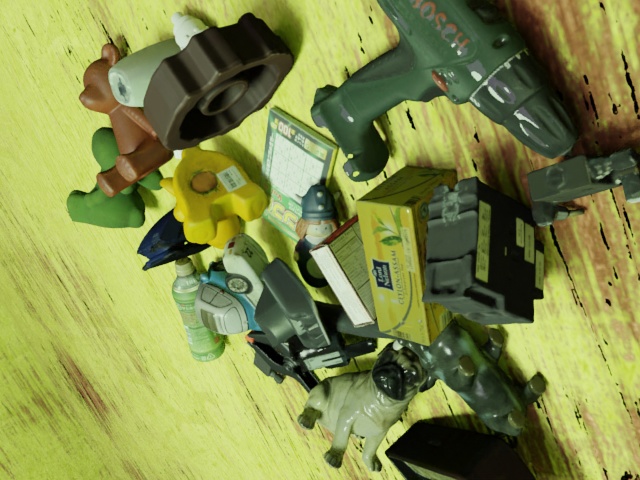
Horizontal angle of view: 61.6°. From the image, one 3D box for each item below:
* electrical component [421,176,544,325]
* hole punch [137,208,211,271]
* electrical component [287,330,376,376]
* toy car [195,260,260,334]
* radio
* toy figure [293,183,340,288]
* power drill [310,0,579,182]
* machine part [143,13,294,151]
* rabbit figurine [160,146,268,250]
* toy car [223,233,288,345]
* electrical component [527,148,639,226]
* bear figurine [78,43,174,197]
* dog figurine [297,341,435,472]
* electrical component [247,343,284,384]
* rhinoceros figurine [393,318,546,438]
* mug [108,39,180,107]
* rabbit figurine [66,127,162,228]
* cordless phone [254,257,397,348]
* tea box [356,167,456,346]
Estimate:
[{"bbox_3d":[0.158,0.018,0.505,0.134,0.115,0.058,23,159,-37],"label":"electrical component"},{"bbox_3d":[-0.248,-0.010,0.906,0.142,0.116,0.092,-18,96,49],"label":"hole punch"},{"bbox_3d":[0.017,0.153,0.788,0.074,0.119,0.048,63,-169,-51],"label":"electrical component"},{"bbox_3d":[-0.155,0.111,0.906,0.162,0.103,0.109,23,133,34],"label":"toy car"},{"bbox_3d":[0.188,0.314,0.694,0.131,0.073,0.229,52,159,0],"label":"radio"},{"bbox_3d":[0.000,-0.003,0.703,0.058,0.064,0.154,44,148,36],"label":"toy figure"},{"bbox_3d":[0.093,-0.132,0.503,0.232,0.086,0.207,56,145,-1],"label":"power drill"},{"bbox_3d":[-0.116,-0.174,0.611,0.056,0.179,0.179,54,141,3],"label":"machine part"},{"bbox_3d":[-0.167,-0.049,0.795,0.162,0.122,0.173,44,161,20],"label":"rabbit figurine"},{"bbox_3d":[-0.079,0.078,0.800,0.056,0.073,0.201,-21,124,19],"label":"toy car"},{"bbox_3d":[0.223,-0.043,0.452,0.102,0.078,0.045,-18,81,44],"label":"electrical component"},{"bbox_3d":[-0.318,-0.187,0.832,0.120,0.132,0.195,-16,112,44],"label":"bear figurine"},{"bbox_3d":[0.066,0.206,0.771,0.173,0.121,0.190,39,105,45],"label":"dog figurine"},{"bbox_3d":[-0.101,0.223,0.997,0.094,0.021,0.063,37,139,19],"label":"electrical component"},{"bbox_3d":[0.172,0.149,0.641,0.190,0.073,0.112,43,153,7],"label":"rhinoceros figurine"},{"bbox_3d":[-0.238,-0.227,0.737,0.110,0.107,0.080,26,132,27],"label":"mug"},{"bbox_3d":[-0.365,-0.109,0.946,0.159,0.121,0.170,18,114,31],"label":"rabbit figurine"},{"bbox_3d":[0.019,0.094,0.696,0.184,0.089,0.146,7,151,14],"label":"cordless phone"},{"bbox_3d":[0.104,0.016,0.585,0.068,0.098,0.169,10,123,39],"label":"tea box"}]
